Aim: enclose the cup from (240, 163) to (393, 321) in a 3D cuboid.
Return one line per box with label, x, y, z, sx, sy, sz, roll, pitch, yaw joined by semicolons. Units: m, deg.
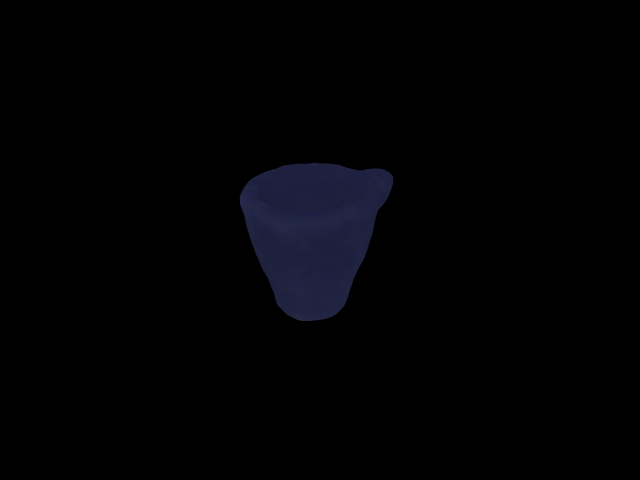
cup;0.004;0.001;0.400;0.118;0.095;0.091;-22;36;-33
